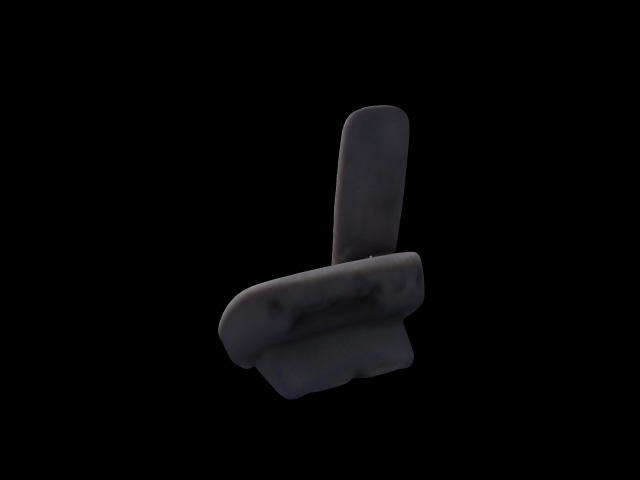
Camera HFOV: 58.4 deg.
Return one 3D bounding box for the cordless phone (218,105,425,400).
[{"bbox_3d":[0.004,0.001,0.400,0.148,0.185,0.093,-11,19,-34],"label":"cordless phone"}]
